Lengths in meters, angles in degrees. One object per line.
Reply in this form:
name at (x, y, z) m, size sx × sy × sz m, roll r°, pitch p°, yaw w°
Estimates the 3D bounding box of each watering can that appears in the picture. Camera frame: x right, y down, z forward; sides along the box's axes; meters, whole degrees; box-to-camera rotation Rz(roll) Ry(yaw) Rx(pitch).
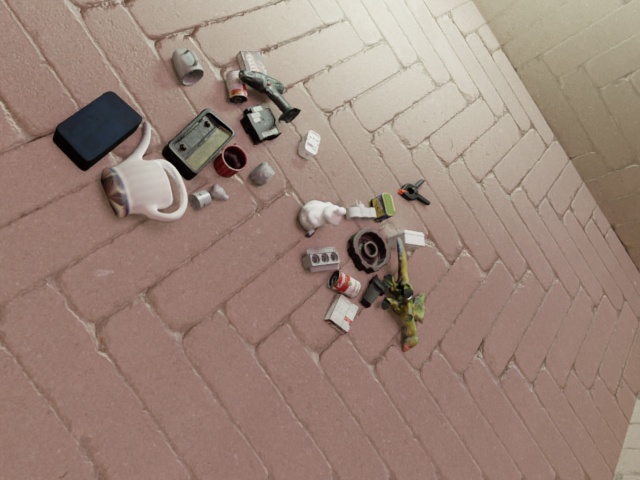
watering can at (-0.526, -0.192, 1.499) m, size 0.226 × 0.102 × 0.351 m, roll -17°, pitch 70°, yaw -38°

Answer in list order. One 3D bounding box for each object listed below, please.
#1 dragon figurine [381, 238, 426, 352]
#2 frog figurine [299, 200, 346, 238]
dragon figurine at (0.341, 0.217, 1.973) m, size 0.239 × 0.122 × 0.417 m, roll 36°, pitch 56°, yaw -52°
frog figurine at (0.005, -0.091, 1.806) m, size 0.139 × 0.157 × 0.123 m, roll -28°, pitch 89°, yaw -40°
